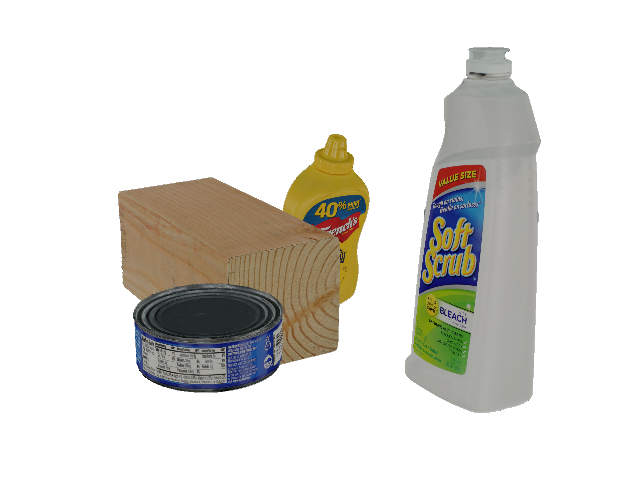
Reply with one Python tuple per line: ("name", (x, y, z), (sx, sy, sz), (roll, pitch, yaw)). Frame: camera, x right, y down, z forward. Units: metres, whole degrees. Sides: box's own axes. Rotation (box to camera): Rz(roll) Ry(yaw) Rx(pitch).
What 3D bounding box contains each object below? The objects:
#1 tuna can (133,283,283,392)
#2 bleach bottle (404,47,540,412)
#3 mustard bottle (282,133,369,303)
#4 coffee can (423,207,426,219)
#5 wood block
("tuna can", (-0.064, 0.055, 0.615), (0.086, 0.034, 0.086), (0, 18, 0))
("bleach bottle", (0.110, -0.011, 0.762), (0.068, 0.251, 0.103), (-9, 17, -29))
("mustard bottle", (0.004, -0.021, 1.124), (0.096, 0.192, 0.058), (-9, 32, -30))
("coffee can", (0.146, 0.039, 0.987), (0.103, 0.140, 0.103), (-1, 21, 0))
("wood block", (-0.077, 0.020, 0.832), (0.090, 0.090, 0.206), (-10, 20, -30))
